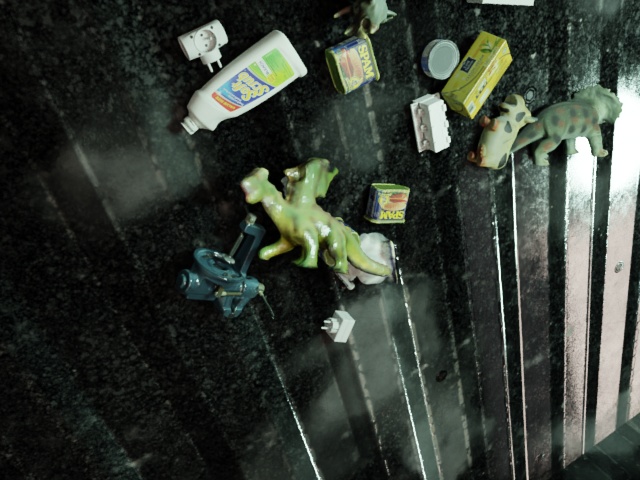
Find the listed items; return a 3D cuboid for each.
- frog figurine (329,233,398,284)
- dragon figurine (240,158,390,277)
[{"bbox_3d":[0.101,0.051,1.257,0.159,0.134,0.126,-8,43,2],"label":"frog figurine"},{"bbox_3d":[0.003,-0.055,1.085,0.409,0.244,0.122,10,-7,-37],"label":"dragon figurine"}]
